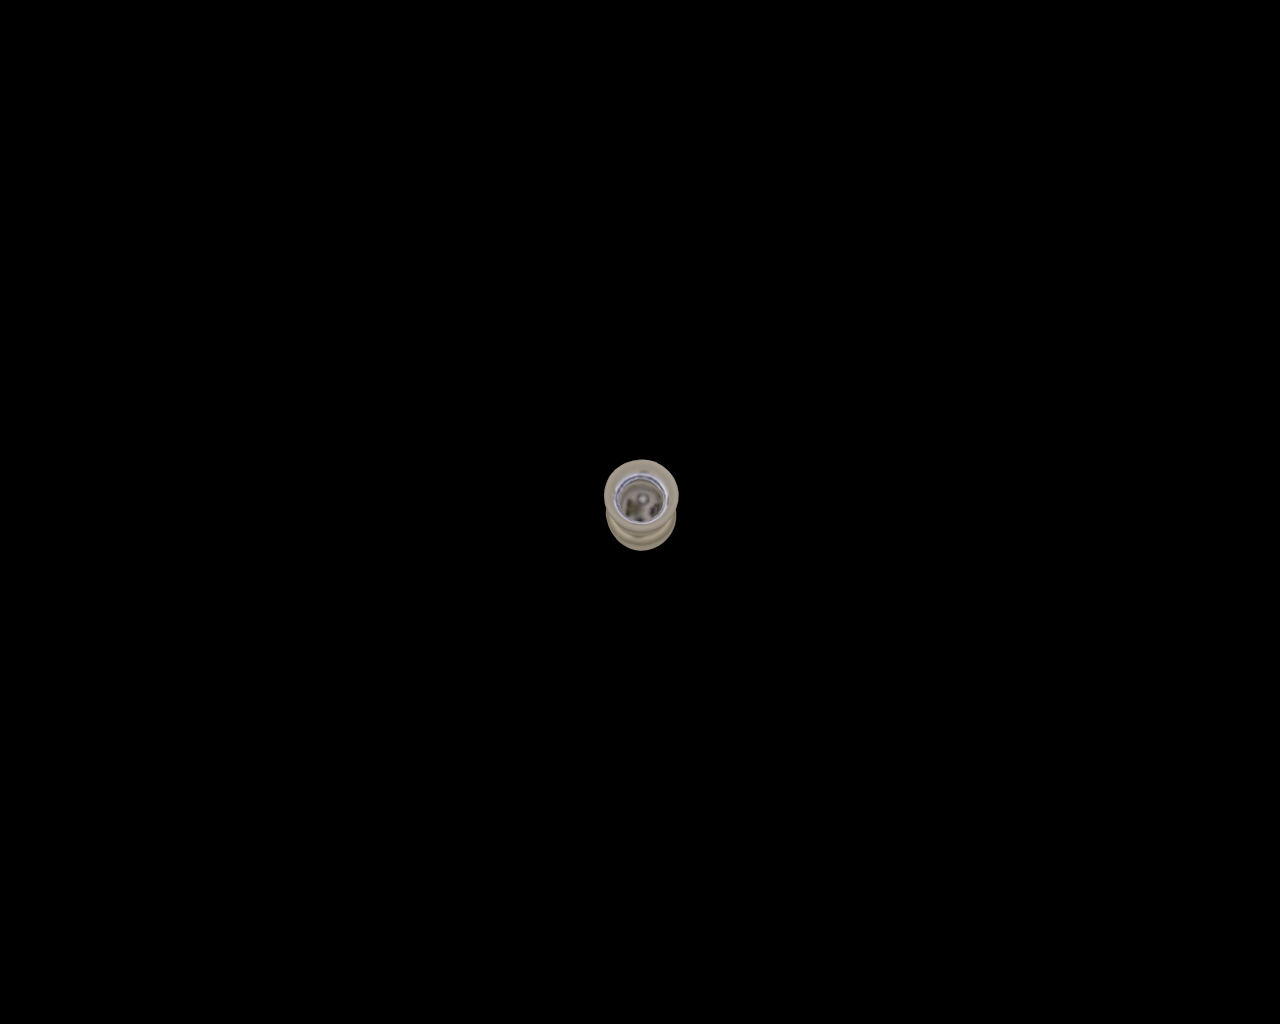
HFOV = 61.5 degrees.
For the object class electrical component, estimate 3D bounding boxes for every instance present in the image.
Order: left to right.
[{"bbox_3d":[0.001,-0.003,0.650,0.045,0.045,0.055,0,-17,0],"label":"electrical component"}]
